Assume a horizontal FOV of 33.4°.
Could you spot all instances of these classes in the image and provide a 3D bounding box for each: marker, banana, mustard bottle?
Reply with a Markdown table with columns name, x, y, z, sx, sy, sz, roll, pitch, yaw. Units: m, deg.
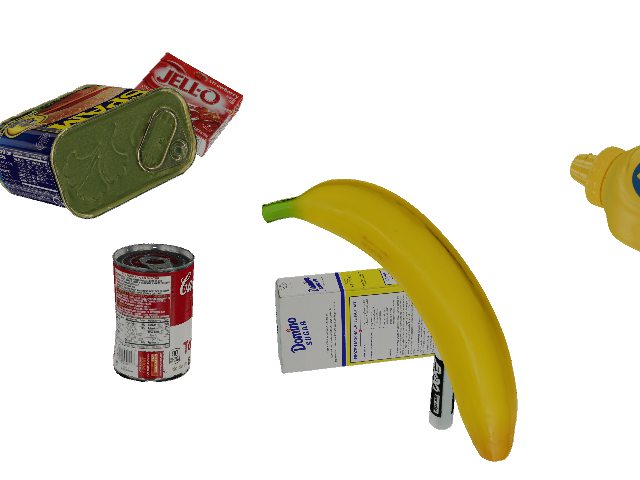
| name | x | y | z | sx | sy | sz | roll | pitch | yaw |
| --- | --- | --- | --- | --- | --- | --- | --- | --- | --- |
| marker | 0.094 | 0.097 | 0.804 | 0.020 | 0.121 | 0.020 | -1 | 41 | 1 |
| banana | 0.055 | 0.031 | 0.599 | 0.070 | 0.198 | 0.037 | -47 | -10 | 29 |
| mustard bottle | 0.238 | -0.018 | 0.662 | 0.096 | 0.058 | 0.192 | -29 | 38 | -32 |

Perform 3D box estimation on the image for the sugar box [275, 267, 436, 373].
| name | x | y | z | sx | sy | sz | roll | pitch | yaw |
| --- | --- | --- | --- | --- | --- | --- | --- | --- | --- |
| sugar box | 0.044 | 0.077 | 1.072 | 0.176 | 0.093 | 0.048 | -4 | 28 | -5 |

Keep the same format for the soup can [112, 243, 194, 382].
| name | x | y | z | sx | sy | sz | roll | pitch | yaw |
| --- | --- | --- | --- | --- | --- | --- | --- | --- | --- |
| soup can | -0.142 | 0.061 | 0.906 | 0.068 | 0.102 | 0.068 | 3 | 17 | -1 |

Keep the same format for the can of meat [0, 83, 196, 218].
| name | x | y | z | sx | sy | sz | roll | pitch | yaw |
| --- | --- | --- | --- | --- | --- | --- | --- | --- | --- |
| can of meat | -0.144 | -0.060 | 0.668 | 0.084 | 0.057 | 0.101 | 13 | 34 | 44 |

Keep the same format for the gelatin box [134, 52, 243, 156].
| name | x | y | z | sx | sy | sz | roll | pitch | yaw |
| --- | --- | --- | --- | --- | --- | --- | --- | --- | --- |
| gelatin box | -0.131 | -0.132 | 1.026 | 0.089 | 0.073 | 0.030 | 31 | -38 | 2 |
